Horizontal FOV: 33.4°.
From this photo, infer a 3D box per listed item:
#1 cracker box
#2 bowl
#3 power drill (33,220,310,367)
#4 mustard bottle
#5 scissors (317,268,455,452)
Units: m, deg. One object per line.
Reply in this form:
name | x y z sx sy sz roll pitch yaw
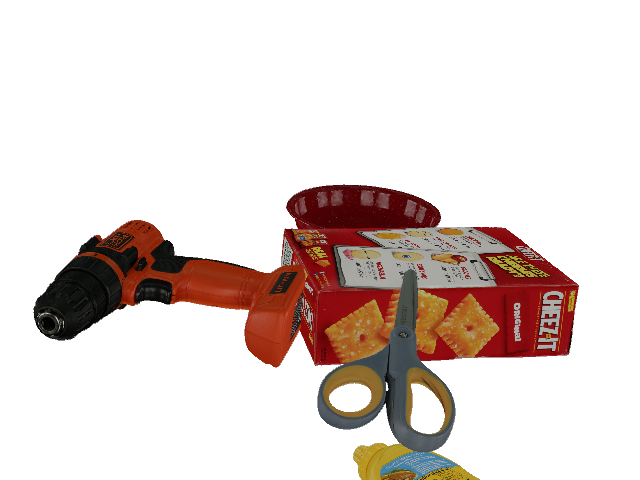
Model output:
cracker box | 0.084 0.044 0.905 0.213 0.072 0.164 0 18 -12
bowl | 0.044 -0.008 1.120 0.162 0.055 0.162 3 21 -1
power drill | -0.110 0.044 0.842 0.188 0.057 0.184 14 24 9
mustard bottle | 0.097 0.232 0.971 0.096 0.058 0.192 -14 24 -36
scissors | 0.038 0.073 0.730 0.096 0.016 0.202 1 30 -9
